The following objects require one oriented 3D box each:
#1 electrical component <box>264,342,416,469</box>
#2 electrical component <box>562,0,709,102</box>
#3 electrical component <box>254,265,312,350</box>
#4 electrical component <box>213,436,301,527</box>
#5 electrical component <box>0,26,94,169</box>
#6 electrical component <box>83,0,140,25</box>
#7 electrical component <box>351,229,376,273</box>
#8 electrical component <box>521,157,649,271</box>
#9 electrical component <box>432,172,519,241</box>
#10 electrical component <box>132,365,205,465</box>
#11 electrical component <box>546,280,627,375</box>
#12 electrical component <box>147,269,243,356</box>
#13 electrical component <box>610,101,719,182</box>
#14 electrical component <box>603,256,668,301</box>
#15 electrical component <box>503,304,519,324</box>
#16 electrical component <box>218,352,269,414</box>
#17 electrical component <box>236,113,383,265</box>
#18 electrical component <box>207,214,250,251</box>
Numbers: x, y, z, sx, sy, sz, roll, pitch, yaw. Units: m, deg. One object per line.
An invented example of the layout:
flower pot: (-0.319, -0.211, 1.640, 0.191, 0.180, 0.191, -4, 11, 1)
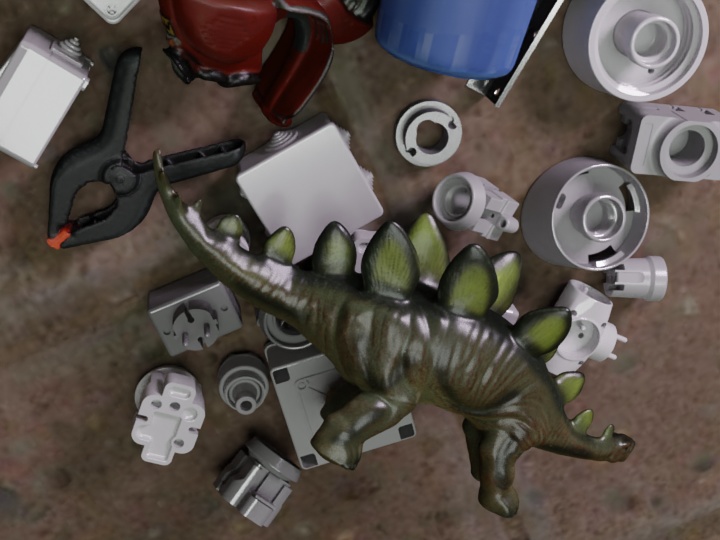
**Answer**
electrical component: (-0.016, 0.104, 0.938, 0.109, 0.056, 0.108, -17, 114, -2)
electrical component: (0.222, -0.185, 0.851, 0.108, 0.060, 0.108, -4, 114, -8)
electrical component: (-0.057, 0.031, 0.898, 0.078, 0.057, 0.058, 22, 108, -18)
electrical component: (-0.089, 0.185, 0.954, 0.058, 0.078, 0.057, 39, 83, -22)
electrical component: (-0.241, -0.135, 0.792, 0.061, 0.061, 0.096, 30, 105, -21)
electrical component: (-0.177, -0.251, 0.755, 0.109, 0.056, 0.109, -43, 113, 10)
electrical component: (0.000, 0.000, 0.895, 0.058, 0.057, 0.078, 1, 113, -10)
electrical component: (0.193, -0.047, 0.918, 0.099, 0.064, 0.099, -3, 101, -15)
electrical component: (0.092, -0.054, 0.882, 0.055, 0.066, 0.048, 9, 116, -50)
electrical component: (-0.164, 0.117, 0.917, 0.058, 0.057, 0.078, 16, 109, -16)
electrical component: (0.203, 0.058, 0.963, 0.079, 0.044, 0.077, 22, 108, -19)
electrical component: (-0.134, 0.041, 0.878, 0.066, 0.076, 0.047, -23, 115, 0)
electrical component: (0.264, -0.106, 0.895, 0.089, 0.055, 0.050, 3, 113, -11)
electrical component: (0.243, 0.007, 0.951, 0.046, 0.040, 0.040, 1, 113, -5)
electrical component: (0.097, 0.047, 0.930, 0.061, 0.061, 0.096, 17, 109, -16)
electrical component: (-0.099, 0.100, 0.918, 0.043, 0.062, 0.043, -4, 114, -8)
electrical component: (-0.042, -0.067, 0.863, 0.100, 0.048, 0.099, -29, 115, 4)
electrical component: (-0.108, -0.019, 0.874, 0.040, 0.046, 0.040, -4, 114, -8)
